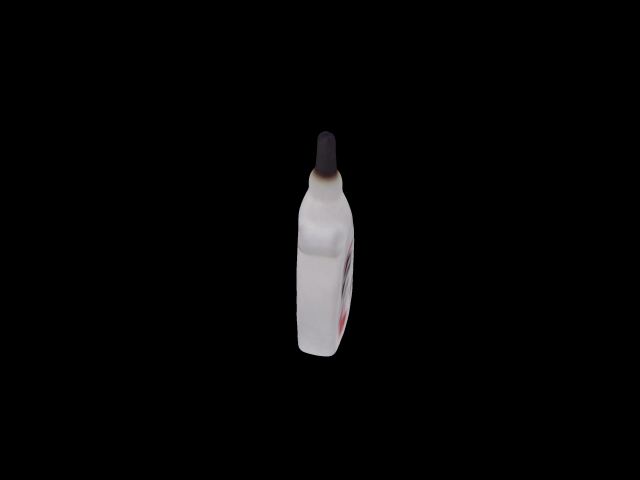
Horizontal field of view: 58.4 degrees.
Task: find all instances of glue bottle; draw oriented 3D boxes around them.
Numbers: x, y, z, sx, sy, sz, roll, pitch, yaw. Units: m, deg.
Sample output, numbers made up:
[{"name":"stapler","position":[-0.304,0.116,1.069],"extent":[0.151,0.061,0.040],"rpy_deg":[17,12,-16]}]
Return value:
[{"name":"glue bottle","position":[0.004,0.001,0.400],"extent":[0.037,0.173,0.078],"rpy_deg":[6,43,7]}]
